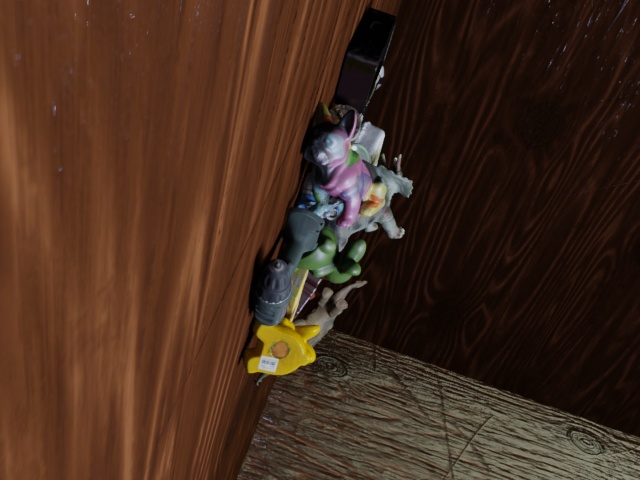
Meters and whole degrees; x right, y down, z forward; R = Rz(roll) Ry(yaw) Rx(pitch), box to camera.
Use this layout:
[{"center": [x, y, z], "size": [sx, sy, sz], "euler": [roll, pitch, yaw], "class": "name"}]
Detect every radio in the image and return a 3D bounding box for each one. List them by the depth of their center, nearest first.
[{"center": [0.102, -0.396, 1.172], "size": [0.131, 0.073, 0.230], "euler": [108, 2, -50], "class": "radio"}]

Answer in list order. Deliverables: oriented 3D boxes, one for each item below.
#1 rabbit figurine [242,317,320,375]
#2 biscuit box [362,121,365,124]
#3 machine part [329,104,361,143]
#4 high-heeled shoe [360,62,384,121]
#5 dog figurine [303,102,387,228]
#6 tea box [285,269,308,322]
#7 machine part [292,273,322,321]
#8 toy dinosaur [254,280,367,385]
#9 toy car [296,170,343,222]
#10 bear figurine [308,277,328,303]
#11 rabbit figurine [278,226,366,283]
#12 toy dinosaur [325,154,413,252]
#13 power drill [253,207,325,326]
[{"center": [-0.082, 0.203, 1.137], "size": [0.173, 0.162, 0.121], "euler": [-149, -115, -75], "class": "rabbit figurine"}, {"center": [0.068, -0.232, 1.467], "size": [0.063, 0.059, 0.202], "euler": [-23, 133, -82], "class": "biscuit box"}, {"center": [0.051, -0.242, 1.190], "size": [0.243, 0.079, 0.079], "euler": [37, 73, -88], "class": "machine part"}, {"center": [0.085, -0.354, 1.320], "size": [0.145, 0.086, 0.248], "euler": [-41, 146, -49], "class": "high-heeled shoe"}, {"center": [0.046, -0.142, 0.977], "size": [0.191, 0.109, 0.219], "euler": [-29, 132, -37], "class": "dog figurine"}, {"center": [-0.082, 0.133, 1.230], "size": [0.169, 0.068, 0.098], "euler": [108, 2, -51], "class": "tea box"}, {"center": [-0.062, 0.144, 1.422], "size": [0.179, 0.056, 0.179], "euler": [-52, -177, 4], "class": "machine part"}, {"center": [-0.038, 0.276, 1.616], "size": [0.471, 0.105, 0.198], "euler": [-40, 163, -3], "class": "toy dinosaur"}, {"center": [0.005, -0.105, 1.132], "size": [0.162, 0.109, 0.102], "euler": [-43, 132, -55], "class": "toy car"}, {"center": [-0.042, 0.146, 1.619], "size": [0.196, 0.132, 0.120], "euler": [-97, -159, -82], "class": "bear figurine"}, {"center": [0.024, 0.032, 1.152], "size": [0.170, 0.159, 0.121], "euler": [39, 55, -43], "class": "rabbit figurine"}, {"center": [0.069, -0.061, 1.260], "size": [0.405, 0.131, 0.191], "euler": [-29, 125, -20], "class": "toy dinosaur"}, {"center": [-0.057, 0.041, 0.951], "size": [0.231, 0.086, 0.207], "euler": [108, -2, -52], "class": "power drill"}]
